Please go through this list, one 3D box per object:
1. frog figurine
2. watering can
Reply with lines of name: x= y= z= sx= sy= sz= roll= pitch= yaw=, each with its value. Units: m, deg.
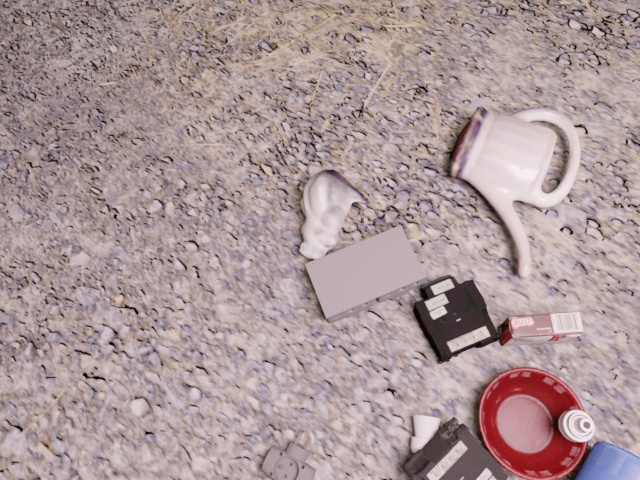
frog figurine: x=0.003 y=-0.048 z=0.961 sx=0.160 sy=0.121 sz=0.139 roll=-48 pitch=37 yaw=-4
watering can: x=0.345 y=-0.117 z=0.951 sx=0.225 sy=0.102 sz=0.353 roll=22 pitch=70 yaw=16
